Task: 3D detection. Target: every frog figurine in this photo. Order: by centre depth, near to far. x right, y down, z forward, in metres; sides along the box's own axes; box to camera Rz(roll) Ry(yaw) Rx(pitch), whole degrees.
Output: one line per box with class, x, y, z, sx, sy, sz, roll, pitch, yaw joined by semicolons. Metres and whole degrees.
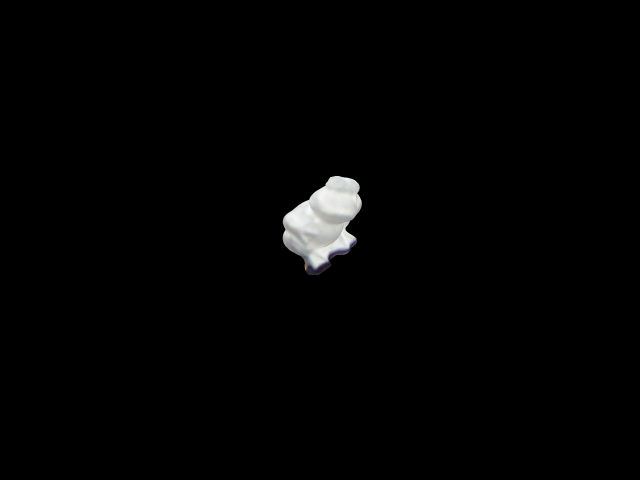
frog figurine;0.003;-0.043;0.850;0.138;0.155;0.125;-18;43;-20
